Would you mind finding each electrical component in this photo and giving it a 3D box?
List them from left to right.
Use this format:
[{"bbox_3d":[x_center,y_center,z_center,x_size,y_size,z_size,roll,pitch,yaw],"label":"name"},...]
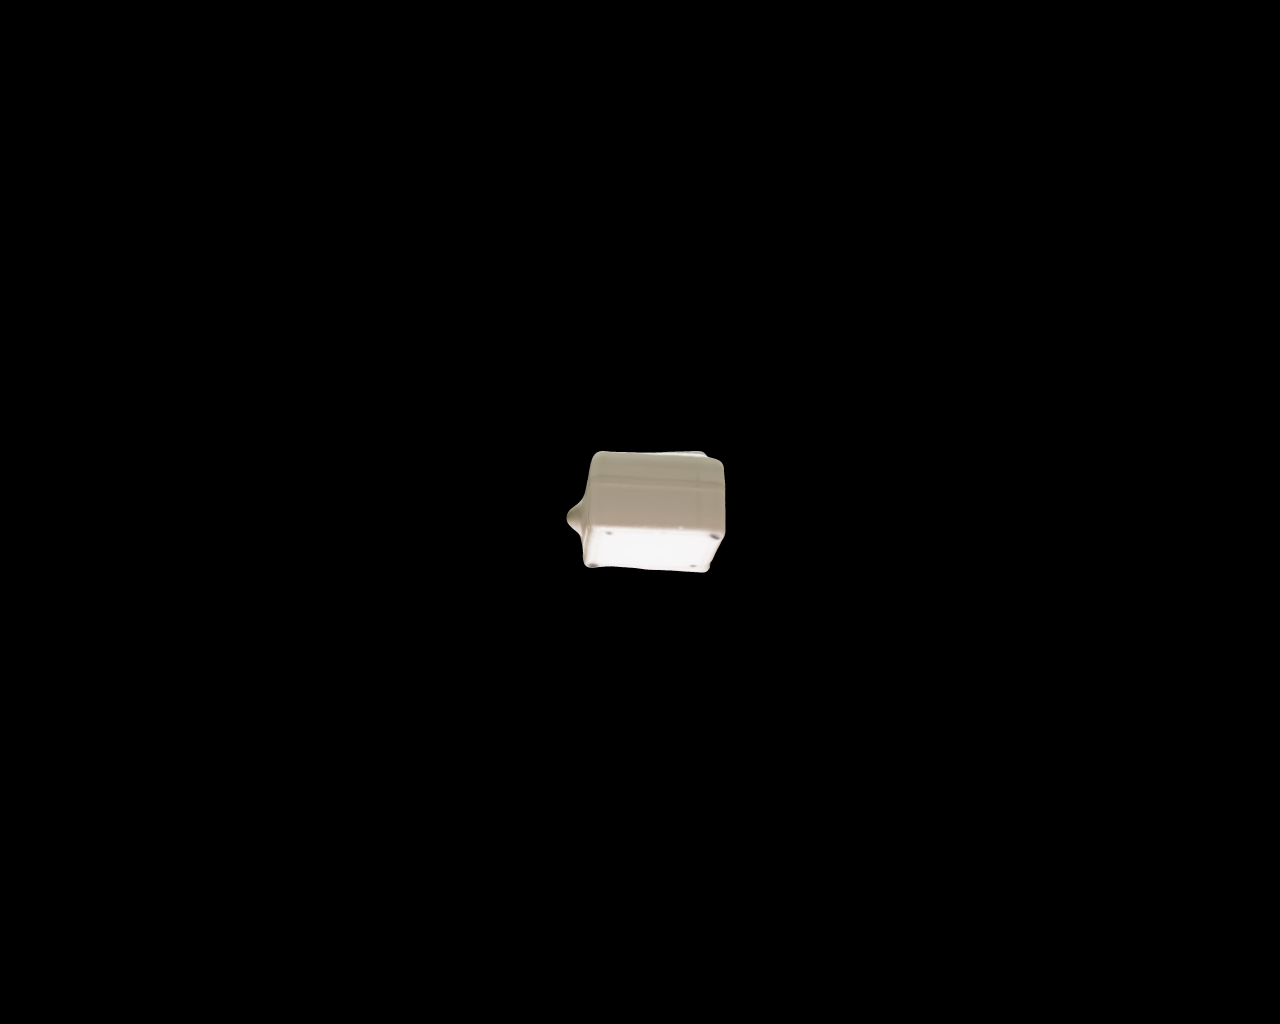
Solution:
[{"bbox_3d":[0.001,-0.003,0.650,0.096,0.061,0.061,4,-28,-7],"label":"electrical component"}]
